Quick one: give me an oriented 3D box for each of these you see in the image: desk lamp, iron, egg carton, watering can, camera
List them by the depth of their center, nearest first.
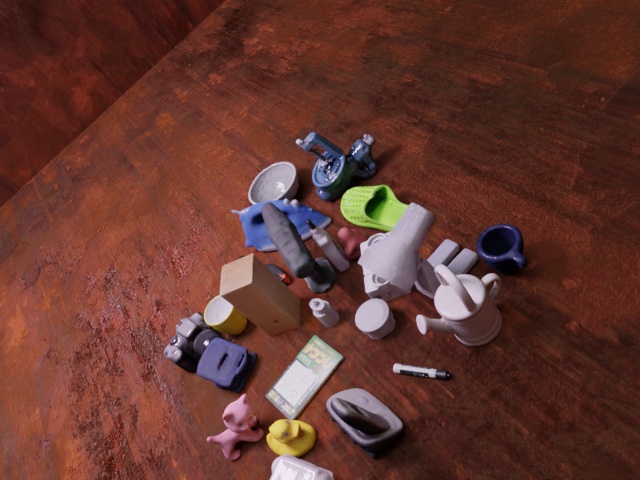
[{"bbox_3d":[0.264,0.121,1.085,0.100,0.195,0.173,24,71,46],"label":"watering can"},{"bbox_3d":[-0.042,0.479,1.096,0.149,0.070,0.107,3,57,38],"label":"egg carton"},{"bbox_3d":[0.200,0.035,1.193,0.203,0.214,0.117,-48,42,-9],"label":"desk lamp"},{"bbox_3d":[-0.314,0.266,1.458,0.136,0.101,0.143,20,68,45],"label":"camera"},{"bbox_3d":[-0.110,-0.063,1.562,0.257,0.142,0.118,-14,48,27],"label":"iron"}]

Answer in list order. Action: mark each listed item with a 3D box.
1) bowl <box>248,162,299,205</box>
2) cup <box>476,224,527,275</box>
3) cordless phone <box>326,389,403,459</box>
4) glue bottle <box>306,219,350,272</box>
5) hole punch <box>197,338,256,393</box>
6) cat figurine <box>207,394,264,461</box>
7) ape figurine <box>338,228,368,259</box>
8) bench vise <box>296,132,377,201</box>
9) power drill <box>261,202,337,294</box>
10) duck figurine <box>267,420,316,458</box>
[{"bbox_3d":[-0.124,-0.148,1.696,0.167,0.075,0.167,-20,45,22],"label":"bowl"},{"bbox_3d":[0.380,0.034,1.150,0.092,0.095,0.117,-41,41,-1],"label":"cup"},{"bbox_3d":[0.060,0.317,1.073,0.094,0.186,0.147,-50,42,-11],"label":"cordless phone"},{"bbox_3d":[0.013,0.005,1.388,0.037,0.174,0.078,-35,42,6],"label":"glue bottle"},{"bbox_3d":[-0.223,0.297,1.371,0.100,0.091,0.109,2,56,38],"label":"hole punch"},{"bbox_3d":[-0.185,0.400,1.234,0.128,0.118,0.067,-41,41,-1],"label":"cat figurine"},{"bbox_3d":[0.076,0.001,1.407,0.075,0.092,0.078,1,56,37],"label":"ape figurine"},{"bbox_3d":[0.039,-0.232,1.538,0.207,0.220,0.121,-48,42,-8],"label":"bench vise"},{"bbox_3d":[-0.052,0.030,1.387,0.075,0.209,0.229,-37,41,4],"label":"power drill"},{"bbox_3d":[-0.071,0.399,1.174,0.104,0.086,0.077,-16,47,25],"label":"duck figurine"}]
